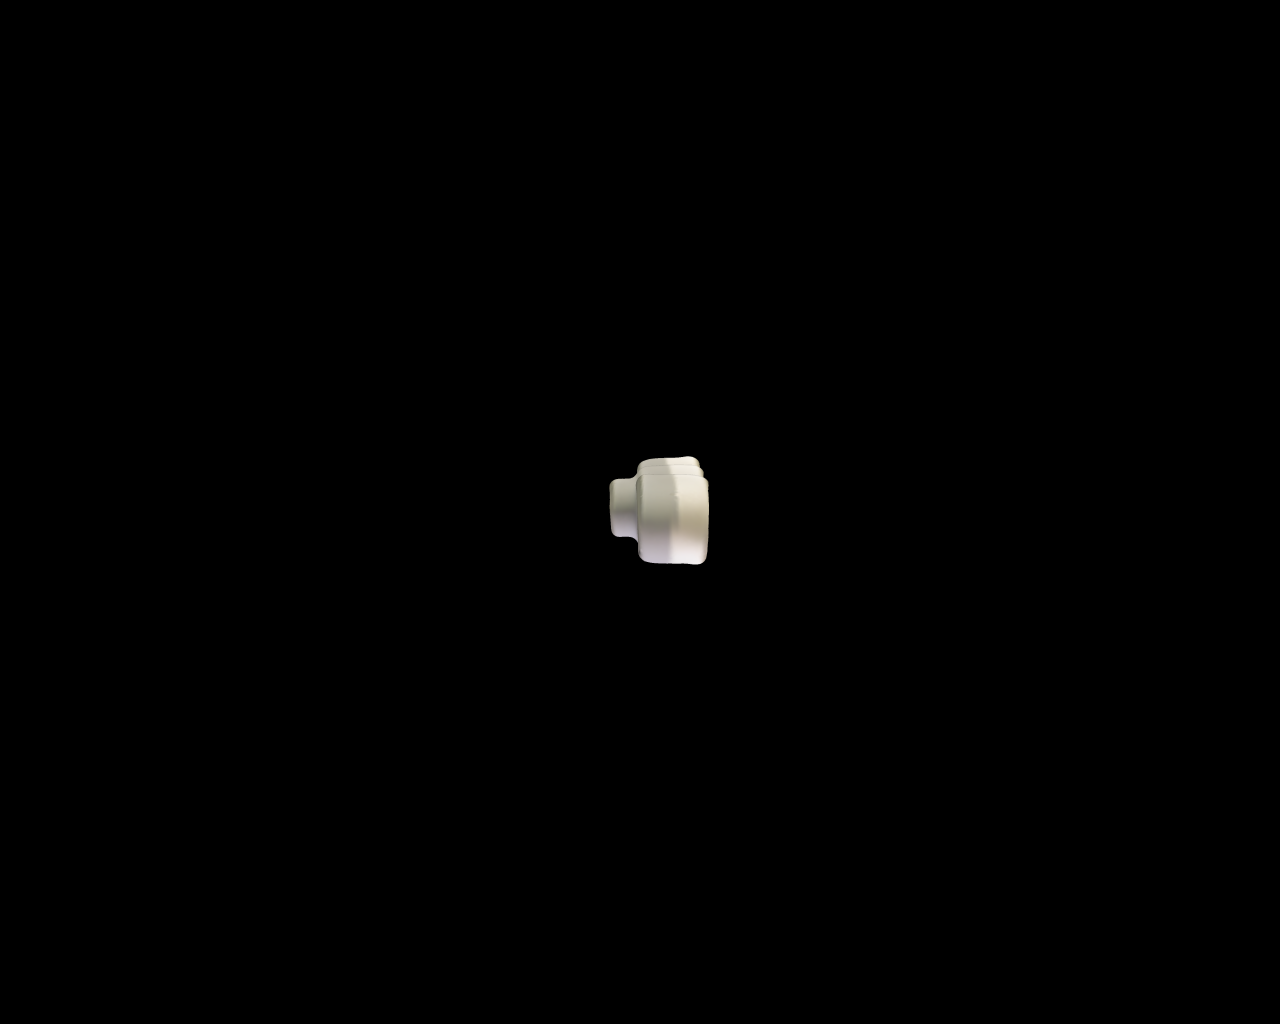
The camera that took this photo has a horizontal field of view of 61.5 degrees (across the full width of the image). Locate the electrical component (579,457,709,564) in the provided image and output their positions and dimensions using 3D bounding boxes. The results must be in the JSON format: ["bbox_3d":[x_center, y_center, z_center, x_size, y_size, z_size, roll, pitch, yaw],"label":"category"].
[{"bbox_3d":[0.001,-0.003,0.650,0.074,0.052,0.138,0,9,0],"label":"electrical component"}]
